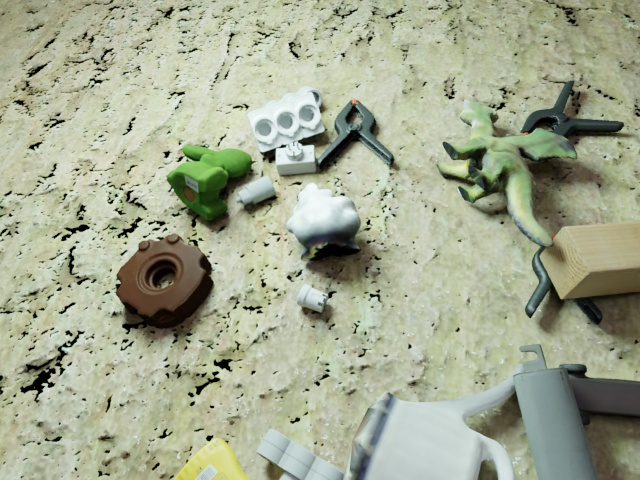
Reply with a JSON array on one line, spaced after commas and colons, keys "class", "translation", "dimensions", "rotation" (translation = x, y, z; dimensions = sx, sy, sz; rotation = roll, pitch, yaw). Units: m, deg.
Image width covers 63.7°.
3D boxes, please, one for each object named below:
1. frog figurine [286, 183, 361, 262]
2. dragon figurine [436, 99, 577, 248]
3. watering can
[{"class": "frog figurine", "translation": [0.003, -0.049, 0.981], "dimensions": [0.136, 0.121, 0.162], "rotation": [-20, 65, 17]}, {"class": "dragon figurine", "translation": [0.378, -0.153, 0.986], "dimensions": [0.244, 0.119, 0.418], "rotation": [-24, 47, -10]}, {"class": "watering can", "translation": [0.171, 0.289, 0.739], "dimensions": [0.225, 0.101, 0.355], "rotation": [20, 48, 17]}]
